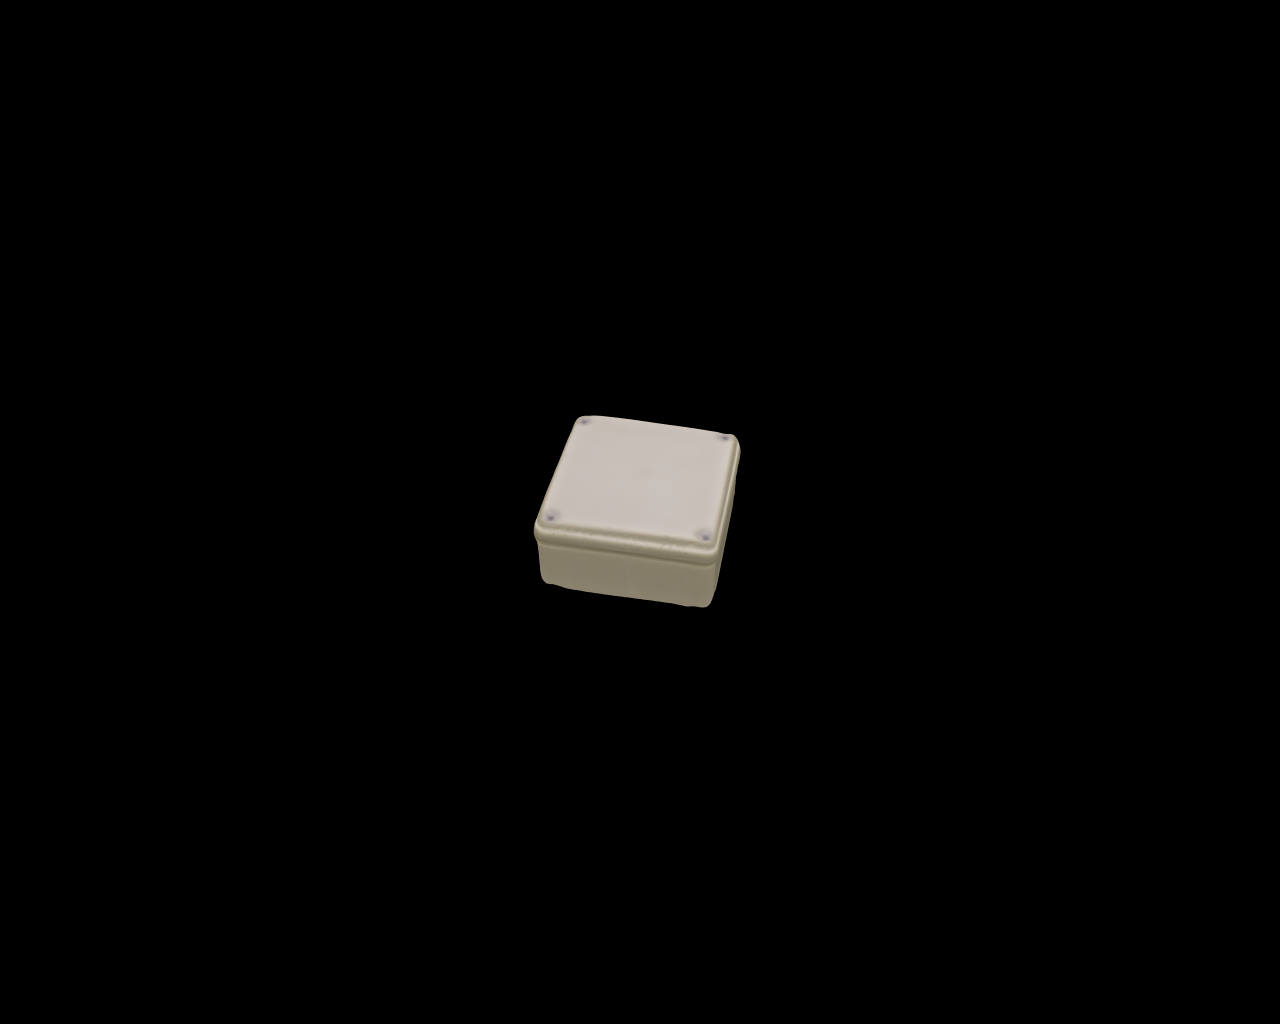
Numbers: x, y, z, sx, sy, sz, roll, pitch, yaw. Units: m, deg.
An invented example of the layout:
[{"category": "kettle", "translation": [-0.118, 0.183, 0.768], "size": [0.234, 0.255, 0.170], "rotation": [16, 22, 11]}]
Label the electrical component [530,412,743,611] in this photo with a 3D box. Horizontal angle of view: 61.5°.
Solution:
[{"category": "electrical component", "translation": [0.001, -0.003, 0.650], "size": [0.109, 0.056, 0.109], "rotation": [8, 44, 8]}]
